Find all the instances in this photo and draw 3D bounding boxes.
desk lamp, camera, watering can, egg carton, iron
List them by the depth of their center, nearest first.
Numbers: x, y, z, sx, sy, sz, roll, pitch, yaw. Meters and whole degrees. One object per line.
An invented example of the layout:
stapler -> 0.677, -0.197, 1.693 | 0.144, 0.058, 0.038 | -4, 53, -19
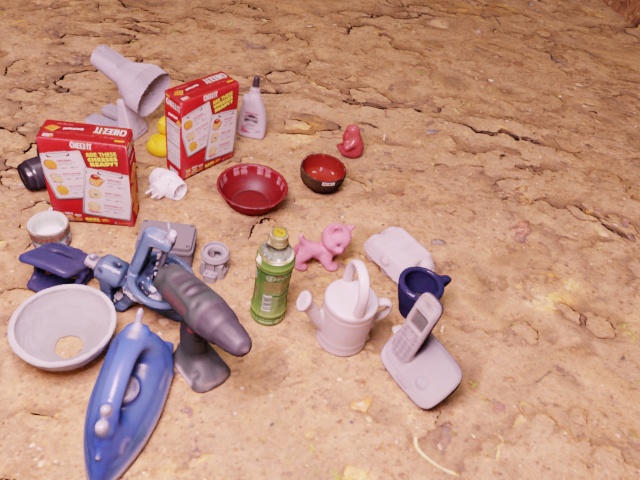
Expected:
iron -> -0.302, 0.235, 0.872 | 0.118, 0.141, 0.258 | 9, 44, -4
watering can -> 0.048, 0.119, 1.032 | 0.173, 0.194, 0.100 | -18, 52, -28
egg carton -> 0.169, 0.038, 1.231 | 0.107, 0.069, 0.150 | -25, 56, -32
camera -> -0.587, -0.175, 1.246 | 0.137, 0.101, 0.142 | -30, 59, -35
desk lamp -> -0.463, -0.344, 1.364 | 0.203, 0.213, 0.118 | 24, 45, 12

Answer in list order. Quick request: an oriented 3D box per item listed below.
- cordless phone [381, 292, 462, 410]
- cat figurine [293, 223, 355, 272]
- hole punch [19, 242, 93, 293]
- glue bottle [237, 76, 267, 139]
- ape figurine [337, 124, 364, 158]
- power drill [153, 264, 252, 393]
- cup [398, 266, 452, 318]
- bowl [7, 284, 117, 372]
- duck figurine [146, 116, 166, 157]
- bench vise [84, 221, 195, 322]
cordless phone -> 0.190, 0.191, 1.000 | 0.094, 0.185, 0.147 | -23, 54, -31
cat figurine -> 0.011, 0.004, 1.194 | 0.128, 0.118, 0.067 | 0, 46, -13
hole punch -> -0.482, 0.045, 1.057 | 0.108, 0.091, 0.101 | 19, 44, 6
glue bottle -> -0.169, -0.339, 1.457 | 0.078, 0.173, 0.037 | 9, 44, -3
ape figurine -> 0.081, -0.263, 1.497 | 0.076, 0.092, 0.078 | 23, 45, 11
power drill -> -0.190, 0.153, 0.932 | 0.076, 0.208, 0.229 | -28, 57, -34
cup -> 0.203, 0.111, 1.148 | 0.118, 0.095, 0.091 | -12, 49, -24
bowl -> -0.428, 0.159, 0.967 | 0.167, 0.075, 0.167 | 7, 44, -6
duck figurine -> -0.375, -0.258, 1.390 | 0.077, 0.086, 0.105 | 32, 47, 18
bench vise -> -0.312, 0.056, 0.993 | 0.207, 0.220, 0.121 | 4, 45, -9
